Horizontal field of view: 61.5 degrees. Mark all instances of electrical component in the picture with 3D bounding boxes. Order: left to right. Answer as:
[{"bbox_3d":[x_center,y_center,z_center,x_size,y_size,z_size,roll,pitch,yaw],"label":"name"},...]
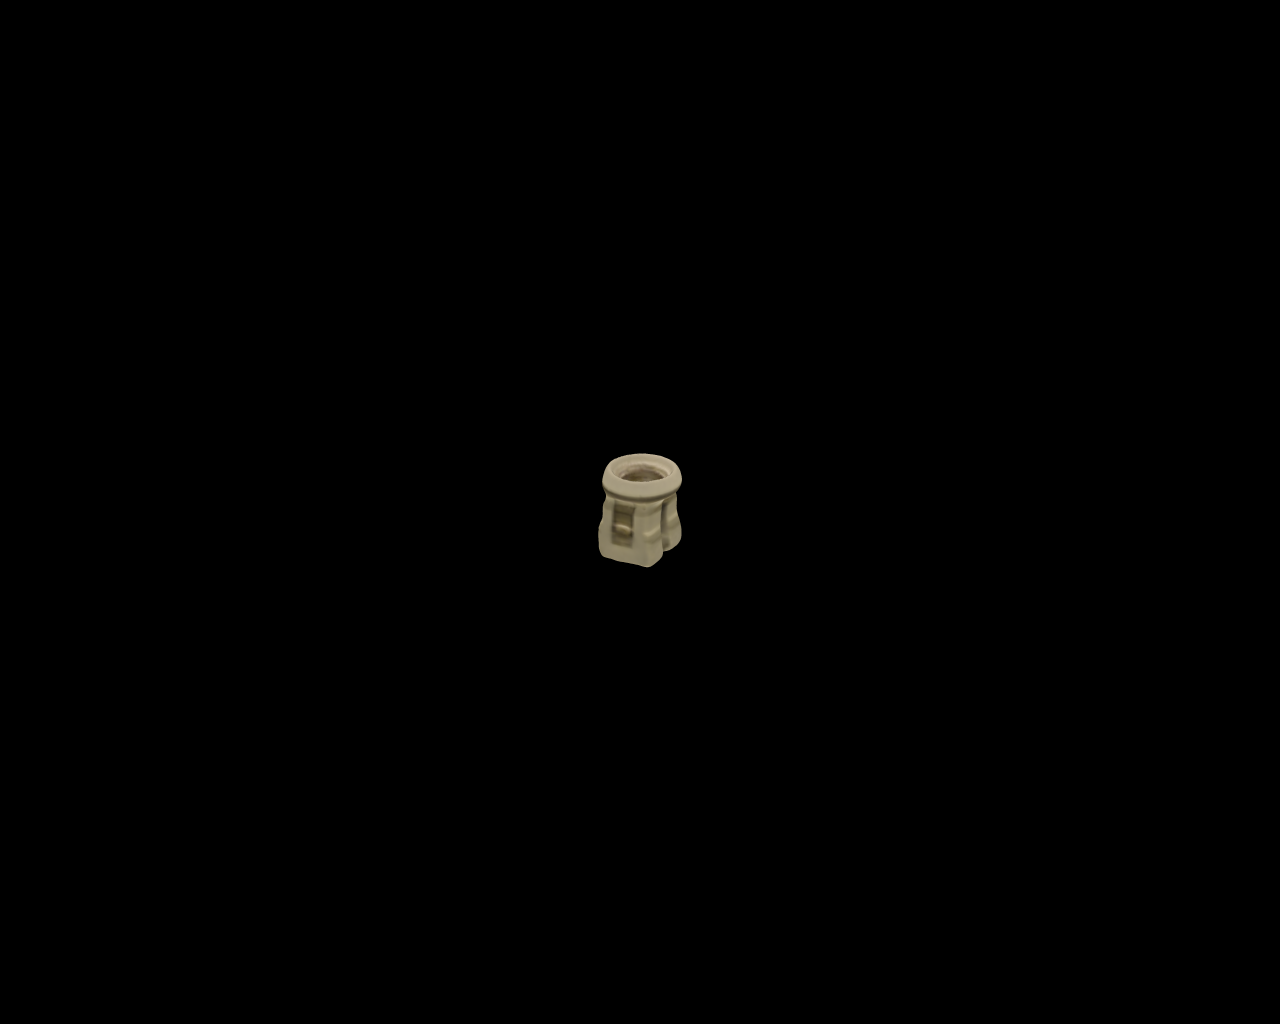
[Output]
[{"bbox_3d":[0.001,-0.003,0.650,0.048,0.055,0.066,12,27,25],"label":"electrical component"}]
